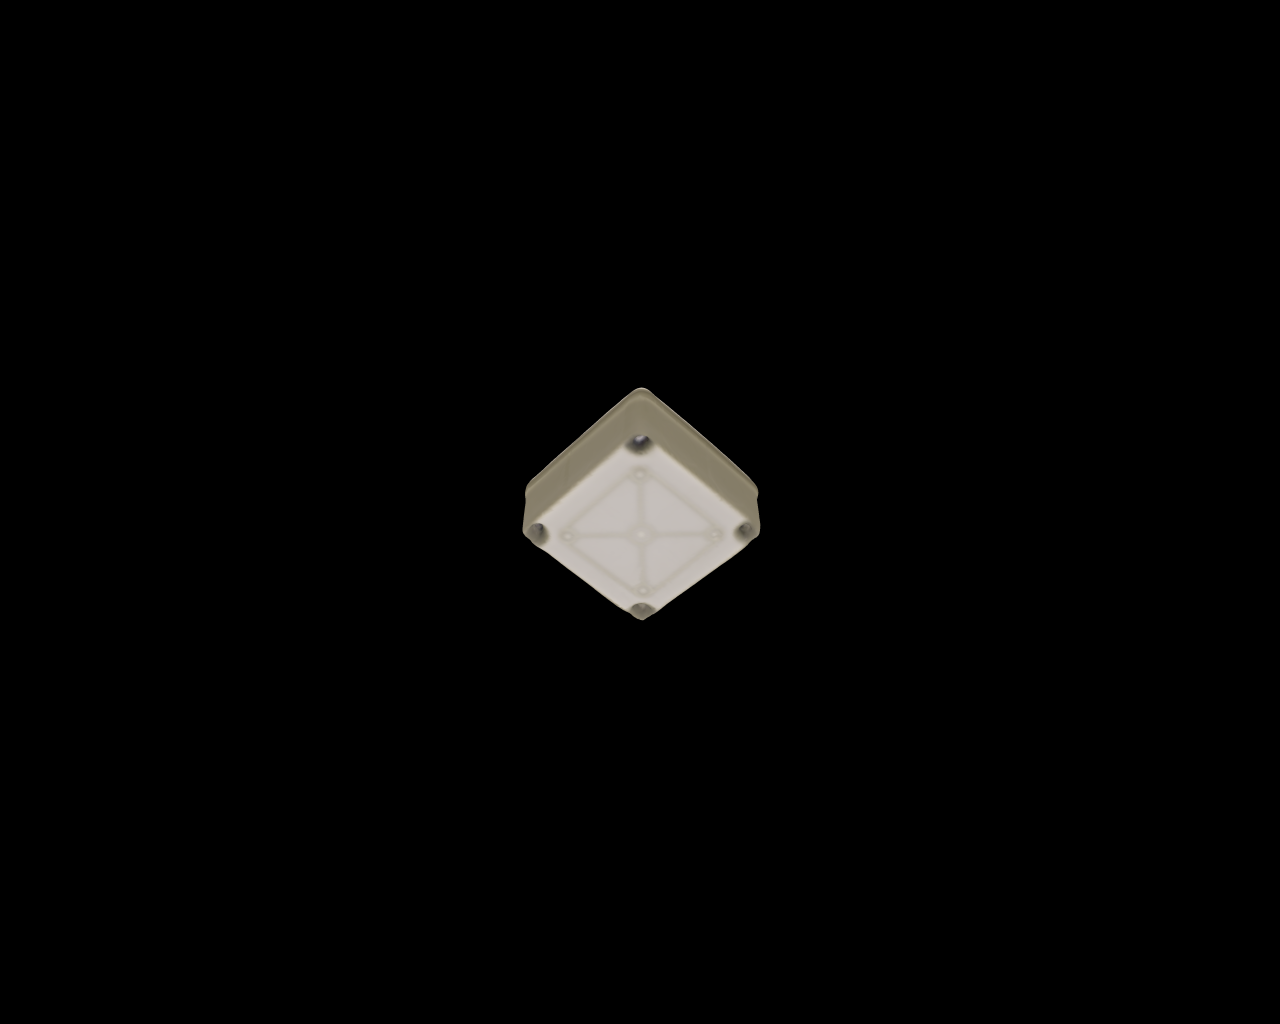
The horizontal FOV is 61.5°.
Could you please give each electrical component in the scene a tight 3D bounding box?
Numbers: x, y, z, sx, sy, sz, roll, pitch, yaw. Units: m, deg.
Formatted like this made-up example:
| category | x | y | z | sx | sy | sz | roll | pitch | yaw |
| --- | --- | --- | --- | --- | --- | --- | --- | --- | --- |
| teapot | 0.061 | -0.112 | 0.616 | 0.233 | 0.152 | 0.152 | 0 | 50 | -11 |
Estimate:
| category | x | y | z | sx | sy | sz | roll | pitch | yaw |
| --- | --- | --- | --- | --- | --- | --- | --- | --- | --- |
| electrical component | 0.001 | -0.003 | 0.650 | 0.108 | 0.056 | 0.108 | 39 | -62 | -25 |
